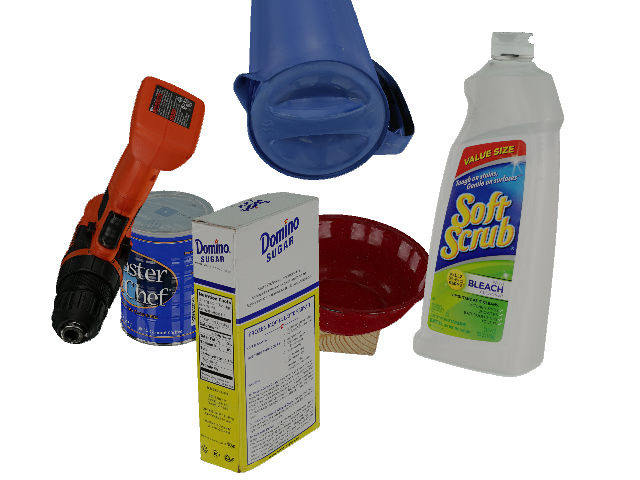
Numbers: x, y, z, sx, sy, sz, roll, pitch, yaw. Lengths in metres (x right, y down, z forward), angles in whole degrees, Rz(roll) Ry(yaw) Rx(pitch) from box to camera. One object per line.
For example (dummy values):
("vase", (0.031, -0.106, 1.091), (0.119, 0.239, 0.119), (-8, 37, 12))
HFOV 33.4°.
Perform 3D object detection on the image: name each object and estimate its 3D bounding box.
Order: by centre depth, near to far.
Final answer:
("sugar box", (-0.042, 0.061, 0.734), (0.048, 0.176, 0.093), (10, 19, 35))
("bleach bottle", (0.128, -0.030, 0.805), (0.103, 0.251, 0.067), (11, 15, 35))
("power drill", (-0.162, -0.027, 0.872), (0.057, 0.188, 0.184), (24, 31, -17))
("bowl", (0.023, 0.040, 0.996), (0.162, 0.055, 0.162), (6, 32, -4))
("pitcher", (-0.002, -0.178, 1.074), (0.145, 0.149, 0.243), (-18, 40, 9))
("coffee can", (-0.169, 0.030, 1.170), (0.103, 0.140, 0.103), (3, 27, -2))
("wood block", (0.038, 0.057, 1.352), (0.091, 0.090, 0.206), (4, 22, 7))
